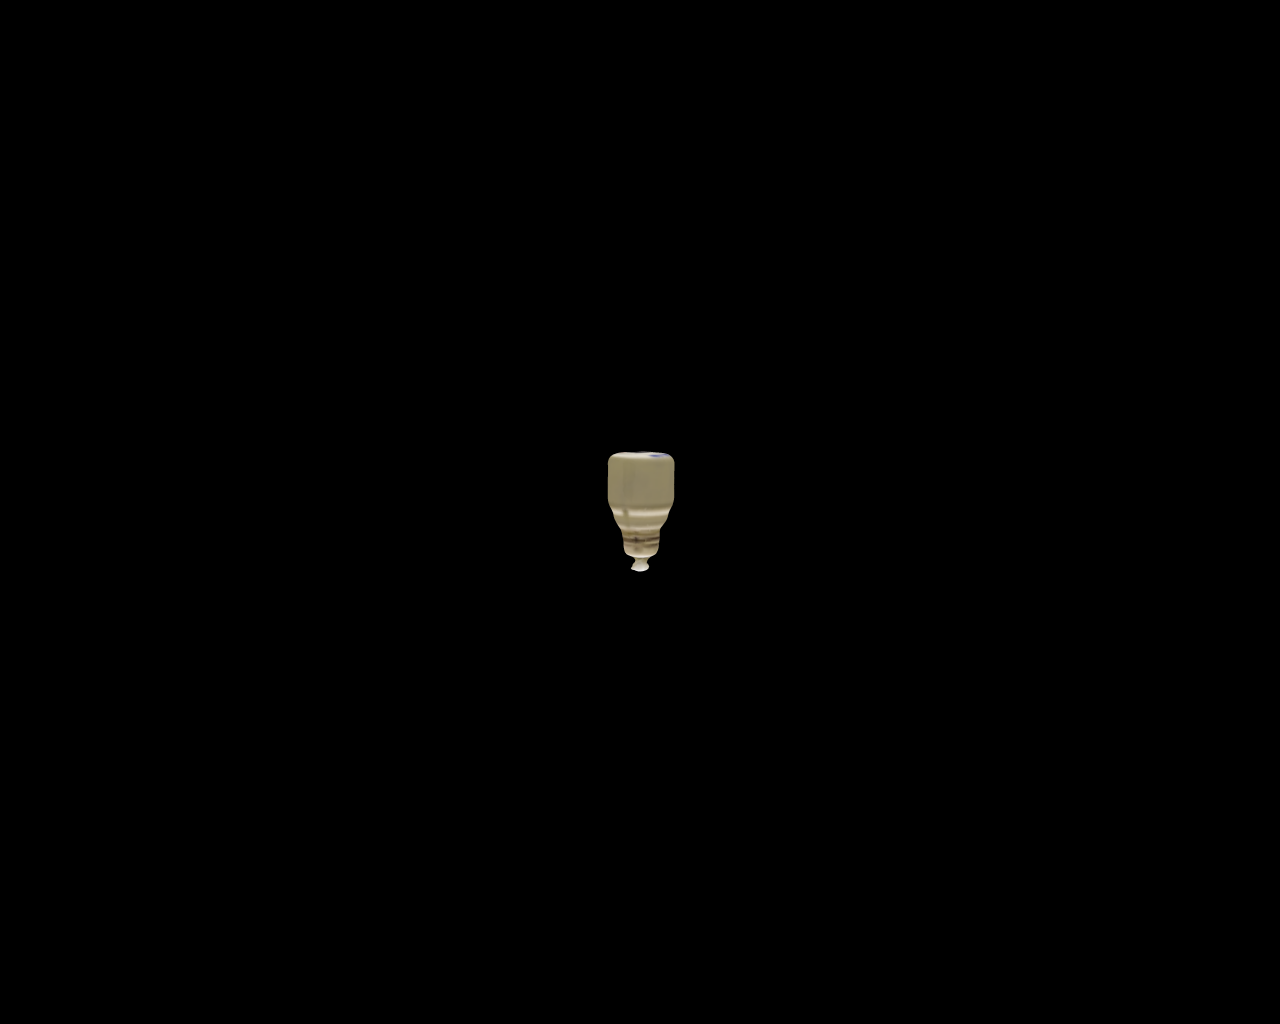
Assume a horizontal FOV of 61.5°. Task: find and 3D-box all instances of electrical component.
[{"bbox_3d":[0.001,-0.003,0.650,0.040,0.078,0.040,0,7,0],"label":"electrical component"}]
